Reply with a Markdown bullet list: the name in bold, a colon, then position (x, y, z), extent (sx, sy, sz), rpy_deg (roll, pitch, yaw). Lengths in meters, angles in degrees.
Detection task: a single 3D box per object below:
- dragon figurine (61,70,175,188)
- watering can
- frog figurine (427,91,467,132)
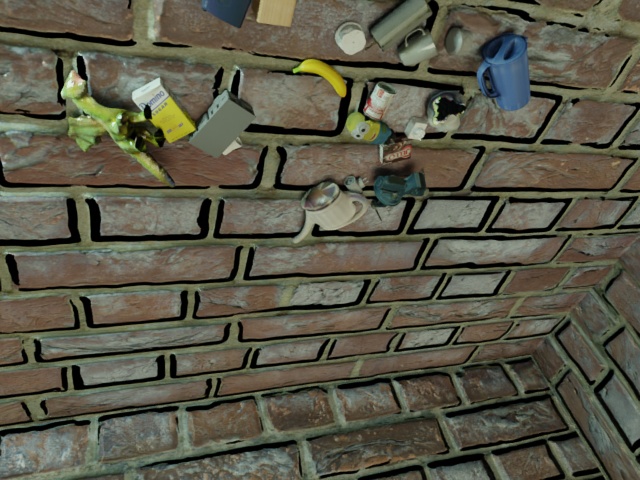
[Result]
- **dragon figurine**: position (-0.581, -0.289, 1.446), extent (0.243, 0.125, 0.400), rpy_deg (4, 140, 13)
- **watering can**: position (0.006, -0.096, 1.900), extent (0.345, 0.106, 0.220), rpy_deg (-24, 140, 18)
- **frog figurine**: position (0.426, -0.430, 1.729), extent (0.136, 0.123, 0.160), rpy_deg (-44, 171, 14)
